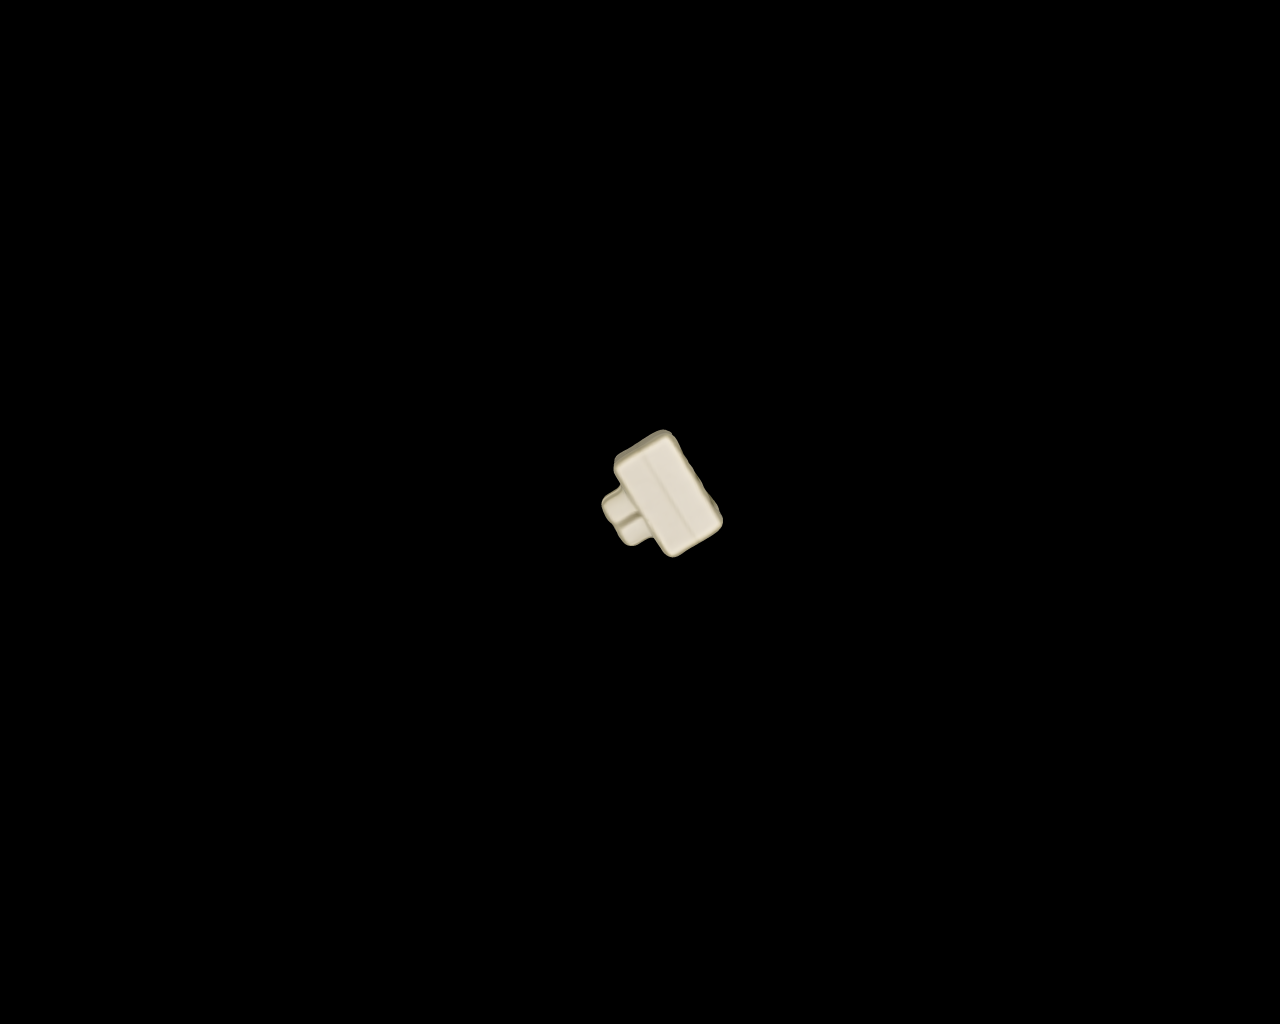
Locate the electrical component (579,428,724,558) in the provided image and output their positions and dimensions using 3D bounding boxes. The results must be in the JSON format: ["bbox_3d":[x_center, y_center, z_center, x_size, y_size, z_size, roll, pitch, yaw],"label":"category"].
[{"bbox_3d":[0.001,-0.003,0.650,0.077,0.065,0.047,-31,8,5],"label":"electrical component"}]
